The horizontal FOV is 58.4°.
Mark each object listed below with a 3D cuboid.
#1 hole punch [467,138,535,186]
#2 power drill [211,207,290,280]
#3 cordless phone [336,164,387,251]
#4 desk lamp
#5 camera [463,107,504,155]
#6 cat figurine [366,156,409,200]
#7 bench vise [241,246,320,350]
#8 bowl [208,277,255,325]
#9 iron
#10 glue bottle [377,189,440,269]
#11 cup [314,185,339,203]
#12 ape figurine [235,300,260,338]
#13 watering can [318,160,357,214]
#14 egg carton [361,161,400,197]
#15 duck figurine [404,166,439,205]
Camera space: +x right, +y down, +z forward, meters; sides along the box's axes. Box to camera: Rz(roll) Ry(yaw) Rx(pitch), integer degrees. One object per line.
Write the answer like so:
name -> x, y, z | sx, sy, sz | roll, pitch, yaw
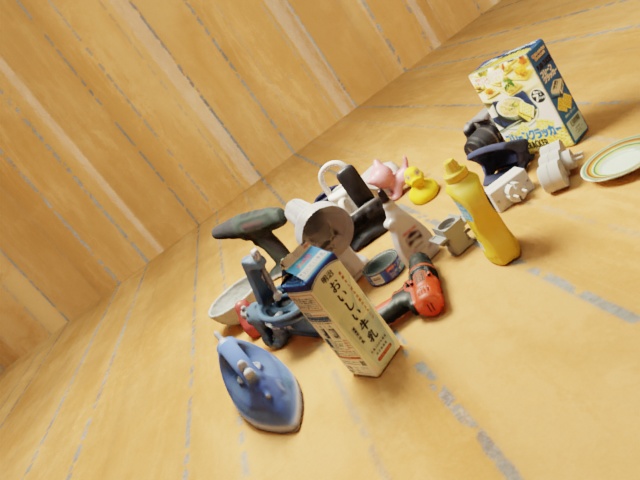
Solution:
hole punch -> 0.381, -0.179, 1.215 | 0.108, 0.091, 0.101 | -14, 27, 51
power drill -> -0.162, 0.009, 1.576 | 0.229, 0.209, 0.076 | -27, 19, 28
cordless phone -> 0.074, -0.080, 1.391 | 0.147, 0.185, 0.094 | -37, 17, -1
desk lamp -> 0.011, 0.004, 1.239 | 0.118, 0.214, 0.202 | -39, 17, -10
camera -> 0.392, -0.255, 1.375 | 0.137, 0.101, 0.142 | -43, 18, -21
cat figurine -> 0.189, -0.172, 1.524 | 0.127, 0.118, 0.067 | -33, 17, 10
bench vise -> -0.109, 0.123, 1.149 | 0.207, 0.220, 0.121 | -27, 19, 28
bowl -> -0.199, 0.165, 1.465 | 0.167, 0.075, 0.167 | -33, 17, 12
iron -> -0.119, 0.237, 1.002 | 0.119, 0.142, 0.257 | -41, 17, -14
glue bottle -> 0.159, -0.027, 1.103 | 0.078, 0.173, 0.037 | -41, 18, -16
cup -> 0.044, -0.103, 1.666 | 0.091, 0.095, 0.118 | -30, 18, 19
ape figurine -> -0.162, 0.176, 1.332 | 0.077, 0.092, 0.076 | -22, 22, 39
watering can -> 0.070, -0.124, 1.499 | 0.101, 0.194, 0.172 | -35, 17, 5
egg carton -> 0.169, -0.170, 1.642 | 0.107, 0.069, 0.150 | -44, 18, -23
duck figurine -> 0.239, -0.143, 1.405 | 0.077, 0.086, 0.104 | -32, 18, 14
